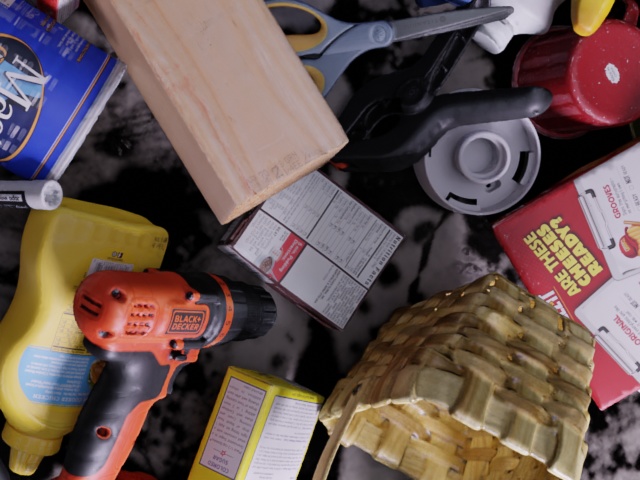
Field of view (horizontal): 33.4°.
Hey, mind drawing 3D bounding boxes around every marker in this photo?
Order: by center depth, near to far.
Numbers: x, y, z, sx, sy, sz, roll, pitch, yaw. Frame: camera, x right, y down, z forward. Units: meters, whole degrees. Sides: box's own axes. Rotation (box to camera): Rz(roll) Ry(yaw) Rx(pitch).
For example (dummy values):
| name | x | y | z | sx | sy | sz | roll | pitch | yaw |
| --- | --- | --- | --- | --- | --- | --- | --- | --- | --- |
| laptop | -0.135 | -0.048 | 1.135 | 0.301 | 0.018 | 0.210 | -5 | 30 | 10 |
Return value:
| name | x | y | z | sx | sy | sz | roll | pitch | yaw |
| --- | --- | --- | --- | --- | --- | --- | --- | --- | --- |
| marker | -0.219 | -0.031 | 0.699 | 0.020 | 0.121 | 0.020 | -8 | 100 | -58 |

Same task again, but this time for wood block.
| name | x | y | z | sx | sy | sz | roll | pitch | yaw |
| --- | --- | --- | --- | --- | --- | --- | --- | --- | --- |
| wood block | -0.078 | -0.125 | 0.721 | 0.090 | 0.091 | 0.206 | -31 | 89 | -13 |

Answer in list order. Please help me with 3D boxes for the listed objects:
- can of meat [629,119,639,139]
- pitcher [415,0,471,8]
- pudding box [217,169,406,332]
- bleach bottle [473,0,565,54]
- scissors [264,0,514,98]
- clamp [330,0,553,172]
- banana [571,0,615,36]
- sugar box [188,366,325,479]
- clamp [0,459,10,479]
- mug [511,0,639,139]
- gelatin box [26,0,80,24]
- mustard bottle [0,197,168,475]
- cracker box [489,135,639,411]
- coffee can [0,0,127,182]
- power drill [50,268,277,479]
| name | x | y | z | sx | sy | sz | roll | pitch | yaw |
| --- | --- | --- | --- | --- | --- | --- | --- | --- | --- |
| can of meat | 0.297 | -0.129 | 0.873 | 0.083 | 0.057 | 0.102 | -17 | 98 | -14 |
| pitcher | 0.026 | -0.277 | 0.743 | 0.242 | 0.145 | 0.149 | 20 | 87 | -14 |
| pudding box | -0.005 | 0.001 | 0.797 | 0.113 | 0.039 | 0.090 | 37 | 80 | -17 |
| bleach bottle | 0.208 | -0.247 | 0.838 | 0.102 | 0.068 | 0.251 | 39 | 84 | -14 |
| scissors | 0.035 | -0.131 | 0.779 | 0.202 | 0.016 | 0.096 | 6 | 103 | 5 |
| clamp | 0.082 | -0.096 | 0.780 | 0.171 | 0.120 | 0.039 | -40 | 138 | 10 |
| banana | 0.194 | -0.251 | 0.783 | 0.069 | 0.037 | 0.198 | -15 | 94 | -14 |
| sugar box | -0.059 | 0.183 | 0.762 | 0.048 | 0.093 | 0.176 | 21 | 87 | 28 |
| clamp | -0.294 | 0.080 | 0.713 | 0.164 | 0.036 | 0.210 | -1 | 97 | -17 |
| mug | 0.215 | -0.137 | 0.834 | 0.093 | 0.082 | 0.117 | 30 | 84 | -16 |
| gelatin box | -0.192 | -0.181 | 0.701 | 0.073 | 0.089 | 0.030 | 43 | 78 | -10 |
| mustard bottle | -0.175 | 0.070 | 0.727 | 0.096 | 0.058 | 0.192 | 12 | 100 | -47 |
| cracker box | 0.263 | 0.004 | 0.816 | 0.214 | 0.072 | 0.164 | -31 | 88 | 8 |
| coffee can | -0.212 | -0.109 | 0.694 | 0.140 | 0.103 | 0.103 | 32 | 83 | -16 |
| power drill | -0.113 | 0.110 | 0.734 | 0.184 | 0.057 | 0.188 | 9 | 101 | -55 |
